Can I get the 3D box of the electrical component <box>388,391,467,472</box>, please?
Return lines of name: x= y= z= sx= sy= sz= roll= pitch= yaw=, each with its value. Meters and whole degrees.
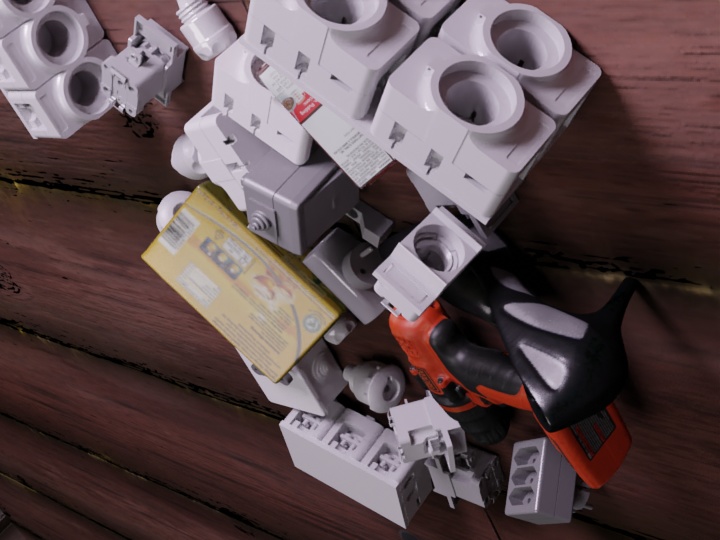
electrical component: x=0.061 y=0.146 z=0.995 sx=0.042 sy=0.064 sz=0.081 roll=77 pitch=177 yaw=-45

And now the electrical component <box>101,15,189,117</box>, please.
electrical component: x=-0.180 y=-0.164 z=0.887 sx=0.042 sy=0.063 sz=0.081 roll=39 pitch=150 yaw=8

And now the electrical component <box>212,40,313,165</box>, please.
electrical component: x=-0.062 y=-0.132 z=0.804 sx=0.089 sy=0.050 sz=0.055 roll=36 pitch=150 yaw=10

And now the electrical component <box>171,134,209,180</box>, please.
electrical component: x=-0.146 y=-0.101 z=0.950 sx=0.043 sy=0.043 sz=0.062 roll=53 pitch=149 yaw=-18

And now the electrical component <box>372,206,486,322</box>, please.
electrical component: x=0.044 y=-0.001 z=0.732 sx=0.042 sy=0.081 sz=0.063 roll=42 pitch=144 yaw=8

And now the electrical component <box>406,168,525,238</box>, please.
electrical component: x=0.070 y=-0.066 z=0.745 sx=0.064 sy=0.042 sz=0.081 roll=1 pitch=130 yaw=51

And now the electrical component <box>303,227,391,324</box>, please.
electrical component: x=0.000 y=0.000 z=0.910 sx=0.077 sy=0.043 sz=0.079 roll=45 pitch=150 yaw=-6

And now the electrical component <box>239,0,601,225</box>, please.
electrical component: x=0.036 y=-0.130 z=0.638 sx=0.186 sy=0.105 sz=0.060 roll=37 pitch=150 yaw=8

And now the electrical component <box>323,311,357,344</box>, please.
electrical component: x=-0.034 y=0.040 z=1.011 sx=0.061 sy=0.035 sz=0.035 roll=43 pitch=150 yaw=3

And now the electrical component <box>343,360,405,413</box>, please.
electrical component: x=0.010 y=0.108 z=1.039 sx=0.062 sy=0.048 sz=0.048 roll=19 pitch=143 yaw=46

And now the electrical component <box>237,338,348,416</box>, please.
electrical component: x=-0.070 y=0.097 z=1.111 sx=0.100 sy=0.048 sz=0.099 roll=8 pitch=136 yaw=45

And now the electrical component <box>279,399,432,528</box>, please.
electrical component: x=-0.001 y=0.196 z=1.143 sx=0.150 sy=0.061 sz=0.089 roll=24 pitch=148 yaw=28

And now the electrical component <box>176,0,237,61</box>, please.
electrical component: x=-0.123 y=-0.192 z=0.815 sx=0.035 sy=0.035 sz=0.061 roll=-11 pitch=119 yaw=54

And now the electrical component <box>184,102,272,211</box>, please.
electrical component: x=-0.096 y=-0.098 z=0.889 sx=0.056 sy=0.050 sz=0.089 roll=-3 pitch=128 yaw=49

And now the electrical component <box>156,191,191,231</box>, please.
electrical component: x=-0.179 y=-0.048 z=1.058 sx=0.048 sy=0.048 sz=0.062 roll=46 pitch=157 yaw=-6

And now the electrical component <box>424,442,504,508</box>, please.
electrical component: x=0.103 y=0.197 z=1.046 sx=0.064 sy=0.042 sz=0.081 roll=17 pitch=142 yaw=35

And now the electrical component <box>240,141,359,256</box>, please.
electrical component: x=-0.046 y=-0.059 z=0.835 sx=0.061 sy=0.096 sz=0.061 roll=28 pitch=147 yaw=20

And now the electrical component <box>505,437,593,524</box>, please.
electrical component: x=0.174 y=0.189 z=0.939 sx=0.077 sy=0.065 sz=0.047 roll=20 pitch=157 yaw=-22

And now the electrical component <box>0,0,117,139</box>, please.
electrical component: x=-0.274 y=-0.198 z=0.926 sx=0.062 sy=0.089 sz=0.150 roll=9 pitch=136 yaw=44
